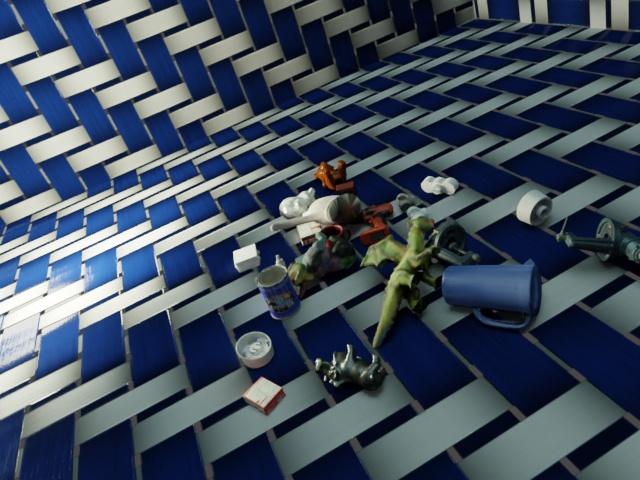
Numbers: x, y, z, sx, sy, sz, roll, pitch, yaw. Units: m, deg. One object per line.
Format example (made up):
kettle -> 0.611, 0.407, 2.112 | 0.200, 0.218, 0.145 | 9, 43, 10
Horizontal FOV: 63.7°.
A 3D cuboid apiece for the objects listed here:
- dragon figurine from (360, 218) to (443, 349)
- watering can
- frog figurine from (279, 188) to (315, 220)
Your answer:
dragon figurine -> 0.216, 0.094, 1.496 | 0.246, 0.413, 0.120 | 32, -12, 50
watering can -> 0.006, -0.095, 1.897 | 0.351, 0.103, 0.224 | -24, 12, -32
frog figurine -> -0.083, -0.147, 2.060 | 0.122, 0.159, 0.138 | 31, 5, -13
